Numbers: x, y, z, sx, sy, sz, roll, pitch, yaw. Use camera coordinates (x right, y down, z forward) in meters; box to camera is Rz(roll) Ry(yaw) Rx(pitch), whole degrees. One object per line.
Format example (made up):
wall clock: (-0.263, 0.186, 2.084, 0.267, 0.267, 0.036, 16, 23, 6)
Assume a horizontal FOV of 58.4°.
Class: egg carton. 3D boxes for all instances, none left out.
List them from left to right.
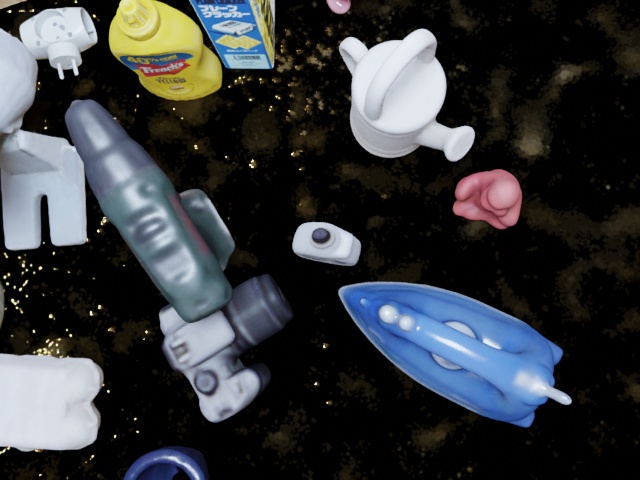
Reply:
egg carton: (-0.326, 0.187, 0.661, 0.150, 0.069, 0.107, 2, 85, 3)

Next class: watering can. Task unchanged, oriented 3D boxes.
watering can: (0.090, -0.155, 0.611, 0.172, 0.194, 0.101, 23, 86, 4)

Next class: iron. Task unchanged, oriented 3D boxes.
iron: (0.135, 0.110, 0.612, 0.258, 0.141, 0.119, 24, 86, 4)

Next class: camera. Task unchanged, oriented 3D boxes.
camera: (-0.094, 0.111, 0.642, 0.137, 0.101, 0.143, -31, 84, 0)

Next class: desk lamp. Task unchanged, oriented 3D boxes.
desk lamp: (-0.342, -0.100, 0.614, 0.118, 0.213, 0.203, -7, 85, 2)

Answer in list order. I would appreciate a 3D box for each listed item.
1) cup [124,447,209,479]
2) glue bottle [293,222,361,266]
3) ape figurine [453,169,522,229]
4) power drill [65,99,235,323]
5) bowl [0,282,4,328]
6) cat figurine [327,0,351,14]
cup: (-0.172, 0.272, 0.634, 0.117, 0.095, 0.092, -17, 84, 1)
glue bottle: (0.006, 0.002, 0.611, 0.078, 0.173, 0.037, 12, 86, 4)
ape figurine: (0.198, -0.049, 0.648, 0.076, 0.092, 0.078, -35, 84, -1)
power drill: (-0.161, -0.022, 0.602, 0.075, 0.208, 0.229, -33, 84, 0)
bowl: (-0.440, 0.080, 0.672, 0.167, 0.075, 0.167, 0, 85, 2)
cat figurine: (0.021, -0.330, 0.667, 0.128, 0.118, 0.067, 42, 88, 5)
